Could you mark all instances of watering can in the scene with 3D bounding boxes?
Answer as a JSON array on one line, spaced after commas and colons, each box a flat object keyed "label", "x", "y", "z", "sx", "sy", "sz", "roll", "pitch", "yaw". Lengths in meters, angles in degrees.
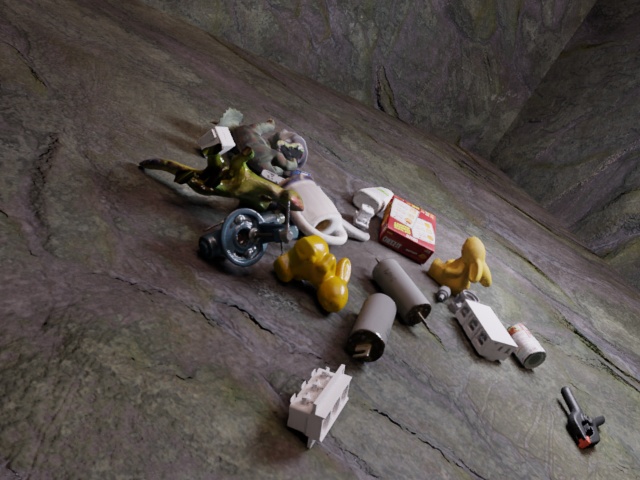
[{"label": "watering can", "x": 0.004, "y": -0.071, "z": 1.409, "sx": 0.227, "sy": 0.103, "sz": 0.347, "roll": 53, "pitch": 22, "yaw": 21}]

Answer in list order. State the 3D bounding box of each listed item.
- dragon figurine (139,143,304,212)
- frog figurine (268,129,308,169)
[{"label": "dragon figurine", "x": -0.218, "y": -0.122, "z": 1.237, "sx": 0.411, "sy": 0.124, "sz": 0.239, "roll": 10, "pitch": -21, "yaw": 30}, {"label": "frog figurine", "x": -0.109, "y": -0.305, "z": 1.717, "sx": 0.135, "sy": 0.122, "sz": 0.162, "roll": 56, "pitch": 2, "yaw": -28}]
